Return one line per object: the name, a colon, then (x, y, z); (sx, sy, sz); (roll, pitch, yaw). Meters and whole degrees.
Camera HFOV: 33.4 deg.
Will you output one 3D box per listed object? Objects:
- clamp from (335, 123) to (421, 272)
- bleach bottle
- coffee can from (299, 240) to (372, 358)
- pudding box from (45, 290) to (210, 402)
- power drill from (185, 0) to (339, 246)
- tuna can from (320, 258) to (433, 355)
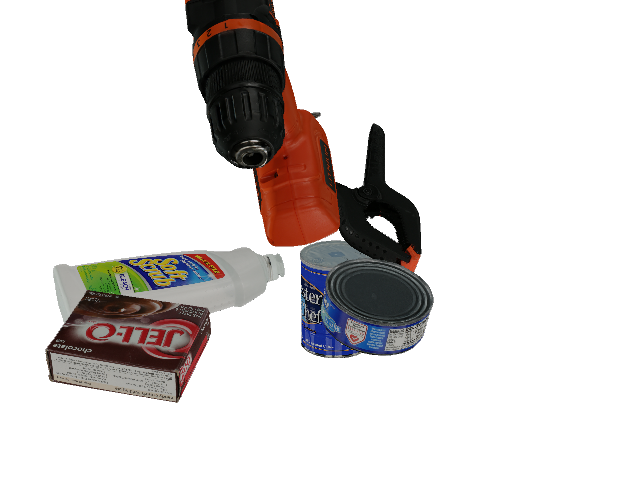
clamp: (0.037, -0.044, 1.186); (0.164, 0.210, 0.036); (-13, -36, -22)
bleach bottle: (-0.166, 0.049, 1.203); (0.250, 0.068, 0.103); (-12, 36, -18)
coffee can: (0.022, 0.083, 1.526); (0.103, 0.140, 0.103); (0, 21, 0)
pudding box: (-0.157, 0.086, 0.882); (0.113, 0.039, 0.090); (6, 30, 9)
power drill: (-0.033, -0.078, 0.672); (0.057, 0.184, 0.187); (-12, -36, 5)
tuna can: (0.043, 0.052, 0.840); (0.086, 0.034, 0.086); (8, 33, -5)
